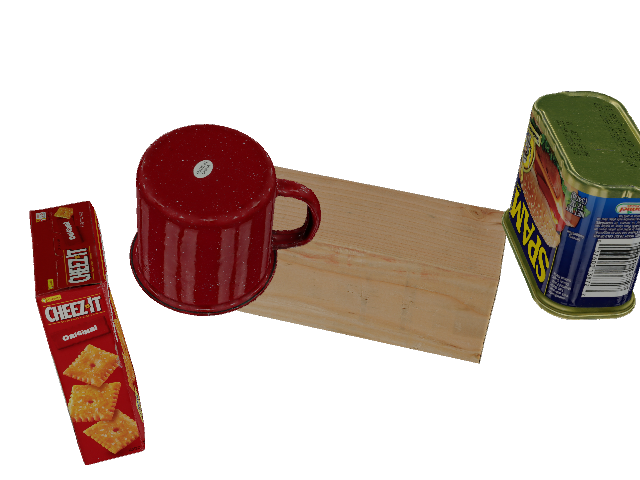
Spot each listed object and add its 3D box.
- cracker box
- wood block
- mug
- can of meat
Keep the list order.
[{"bbox_3d":[-0.236,0.092,1.084,0.072,0.214,0.164,-12,33,-10],"label":"cracker box"},{"bbox_3d":[0.036,0.017,0.845,0.206,0.090,0.090,12,38,8],"label":"wood block"},{"bbox_3d":[-0.057,-0.015,0.645,0.117,0.093,0.081,1,-39,-7],"label":"mug"},{"bbox_3d":[0.141,-0.022,0.579,0.057,0.084,0.102,-1,38,-8],"label":"can of meat"}]
